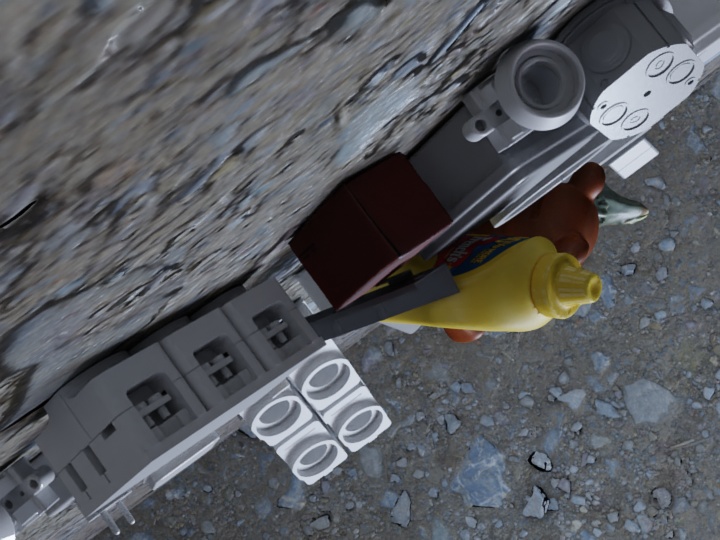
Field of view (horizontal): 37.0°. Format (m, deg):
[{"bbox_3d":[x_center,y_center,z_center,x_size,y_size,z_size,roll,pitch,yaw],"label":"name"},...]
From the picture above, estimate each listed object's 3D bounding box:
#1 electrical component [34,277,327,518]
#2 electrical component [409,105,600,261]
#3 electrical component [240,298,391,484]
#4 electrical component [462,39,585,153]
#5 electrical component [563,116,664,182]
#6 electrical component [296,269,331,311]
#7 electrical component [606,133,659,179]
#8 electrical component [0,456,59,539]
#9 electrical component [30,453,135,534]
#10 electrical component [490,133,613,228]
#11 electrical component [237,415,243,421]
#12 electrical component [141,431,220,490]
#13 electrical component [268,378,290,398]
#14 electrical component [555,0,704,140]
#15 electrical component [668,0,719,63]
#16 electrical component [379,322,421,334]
[{"bbox_3d":[-0.106,0.068,0.634,0.150,0.061,0.089,-31,173,-47],"label":"electrical component"},{"bbox_3d":[0.080,-0.069,0.675,0.109,0.056,0.109,-32,173,-43],"label":"electrical component"},{"bbox_3d":[-0.050,0.123,1.017,0.105,0.060,0.186,-36,142,-4],"label":"electrical component"},{"bbox_3d":[0.090,-0.095,0.573,0.066,0.048,0.055,-35,-177,-13],"label":"electrical component"},{"bbox_3d":[0.214,-0.128,1.015,0.121,0.063,0.078,-36,175,-4],"label":"electrical component"},{"bbox_3d":[0.000,0.000,0.820,0.077,0.047,0.066,-37,175,7],"label":"electrical component"},{"bbox_3d":[0.269,-0.154,1.157,0.047,0.083,0.076,-38,137,22],"label":"electrical component"},{"bbox_3d":[-0.231,0.155,0.684,0.066,0.048,0.055,-38,-177,24],"label":"electrical component"},{"bbox_3d":[-0.190,0.155,0.773,0.047,0.076,0.066,-39,175,24],"label":"electrical component"},{"bbox_3d":[0.124,-0.087,0.787,0.108,0.060,0.108,-36,175,-4],"label":"electrical component"},{"bbox_3d":[-0.111,0.119,1.143,0.080,0.051,0.080,-36,175,-4],"label":"electrical component"},{"bbox_3d":[-0.182,0.162,1.020,0.078,0.057,0.113,-35,175,-19],"label":"electrical component"},{"bbox_3d":[-0.079,0.070,0.836,0.043,0.062,0.043,-36,175,-3],"label":"electrical component"},{"bbox_3d":[0.153,-0.119,0.621,0.080,0.051,0.080,-20,150,-13],"label":"electrical component"},{"bbox_3d":[0.217,-0.168,0.704,0.109,0.056,0.108,-35,175,-13],"label":"electrical component"},{"bbox_3d":[0.038,0.002,0.892,0.099,0.064,0.099,-62,-174,12],"label":"electrical component"}]
